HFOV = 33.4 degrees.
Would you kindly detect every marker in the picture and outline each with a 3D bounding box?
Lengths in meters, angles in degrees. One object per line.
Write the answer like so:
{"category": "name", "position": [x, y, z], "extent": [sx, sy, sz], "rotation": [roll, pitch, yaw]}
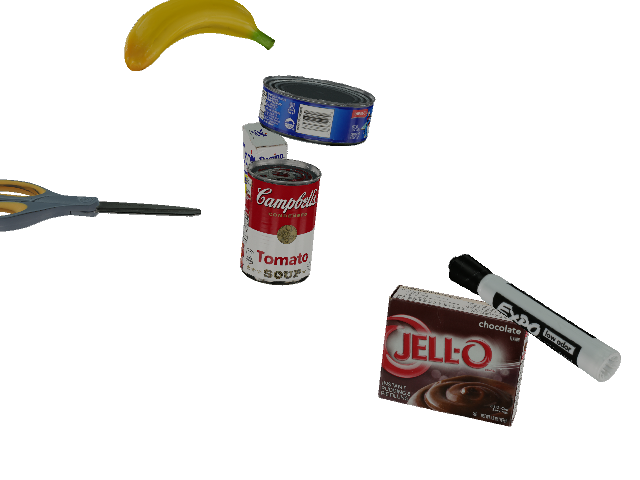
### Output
{"category": "marker", "position": [0.117, 0.040, 0.604], "extent": [0.020, 0.020, 0.121], "rotation": [0, 26, -42]}

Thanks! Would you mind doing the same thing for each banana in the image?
{"category": "banana", "position": [-0.123, -0.203, 1.015], "extent": [0.070, 0.037, 0.197], "rotation": [45, 39, 19]}

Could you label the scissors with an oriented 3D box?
{"category": "scissors", "position": [-0.210, -0.023, 0.891], "extent": [0.202, 0.016, 0.096], "rotation": [9, 25, 9]}

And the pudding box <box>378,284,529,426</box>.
{"category": "pudding box", "position": [0.107, 0.091, 0.857], "extent": [0.113, 0.090, 0.039], "rotation": [10, 22, 13]}

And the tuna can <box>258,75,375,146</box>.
{"category": "tuna can", "position": [-0.003, -0.099, 0.807], "extent": [0.086, 0.034, 0.086], "rotation": [9, 18, -3]}

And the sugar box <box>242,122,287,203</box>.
{"category": "sugar box", "position": [-0.068, -0.051, 1.329], "extent": [0.048, 0.176, 0.093], "rotation": [-9, 25, -12]}

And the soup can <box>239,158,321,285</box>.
{"category": "soup can", "position": [-0.038, -0.018, 0.991], "extent": [0.068, 0.102, 0.068], "rotation": [5, 21, -2]}
